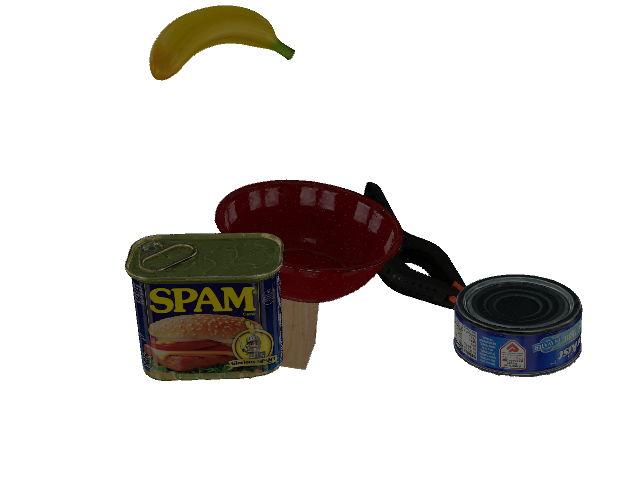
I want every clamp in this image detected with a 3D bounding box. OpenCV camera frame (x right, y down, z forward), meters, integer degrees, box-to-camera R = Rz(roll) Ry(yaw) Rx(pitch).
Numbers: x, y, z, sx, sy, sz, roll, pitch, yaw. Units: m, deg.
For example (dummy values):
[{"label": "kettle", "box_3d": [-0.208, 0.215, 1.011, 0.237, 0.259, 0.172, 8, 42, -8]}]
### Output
[{"label": "clamp", "box_3d": [0.075, 0.014, 1.244, 0.164, 0.036, 0.210, -23, 52, -40]}]

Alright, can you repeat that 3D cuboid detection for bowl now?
[{"label": "bowl", "box_3d": [-0.012, 0.007, 0.917, 0.162, 0.055, 0.162, 6, 28, -3]}]

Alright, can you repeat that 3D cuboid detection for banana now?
[{"label": "banana", "box_3d": [-0.104, -0.196, 1.032, 0.070, 0.037, 0.197, 44, 38, 20]}]

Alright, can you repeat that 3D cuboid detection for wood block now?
[{"label": "wood block", "box_3d": [-0.048, 0.063, 1.488, 0.090, 0.206, 0.090, 8, 21, 6]}]

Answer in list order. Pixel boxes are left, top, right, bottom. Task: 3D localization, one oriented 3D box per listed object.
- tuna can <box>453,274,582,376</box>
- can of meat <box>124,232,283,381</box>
[{"label": "tuna can", "box_3d": [0.132, 0.055, 0.718, 0.086, 0.034, 0.086, -3, 24, 1]}, {"label": "can of meat", "box_3d": [-0.074, 0.045, 0.713, 0.102, 0.084, 0.057, -1, 29, 0]}]
